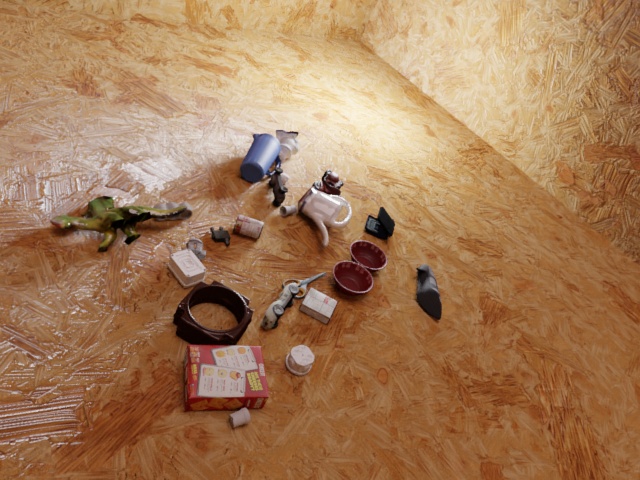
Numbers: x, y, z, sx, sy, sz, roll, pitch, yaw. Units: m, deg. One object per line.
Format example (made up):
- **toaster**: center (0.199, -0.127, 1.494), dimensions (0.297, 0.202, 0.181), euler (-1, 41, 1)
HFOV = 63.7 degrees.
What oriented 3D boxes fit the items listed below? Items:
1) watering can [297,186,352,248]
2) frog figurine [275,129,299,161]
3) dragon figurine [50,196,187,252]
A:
- **watering can**: center (0.006, -0.107, 2.118), dimensions (0.225, 0.102, 0.355), euler (28, 36, 6)
- **frog figurine**: center (-0.167, -0.436, 2.452), dimensions (0.137, 0.162, 0.121), euler (16, -24, -29)
- **dragon figurine**: center (-0.683, -0.095, 1.735), dimensions (0.245, 0.119, 0.415), euler (35, 39, 29)
